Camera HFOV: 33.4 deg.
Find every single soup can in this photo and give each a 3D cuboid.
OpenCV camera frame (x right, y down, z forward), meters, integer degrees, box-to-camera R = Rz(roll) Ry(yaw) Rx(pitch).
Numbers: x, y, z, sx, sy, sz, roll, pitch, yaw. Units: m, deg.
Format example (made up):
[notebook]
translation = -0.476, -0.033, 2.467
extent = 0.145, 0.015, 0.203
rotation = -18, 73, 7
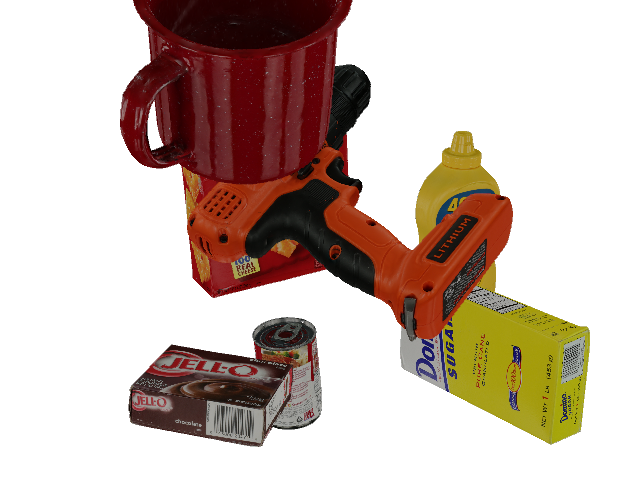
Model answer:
[soup can]
translation = -0.034, 0.143, 1.149
extent = 0.068, 0.102, 0.068
rotation = -4, 24, 1

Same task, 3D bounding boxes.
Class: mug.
[mug]
translation = -0.042, -0.073, 0.473
extent = 0.093, 0.081, 0.117
rotation = 31, 53, 22

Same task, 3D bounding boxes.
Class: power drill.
[power drill]
translation = 0.030, -0.030, 0.719
extent = 0.188, 0.184, 0.057
rotation = 27, -26, 26

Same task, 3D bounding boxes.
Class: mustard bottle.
[mustard bottle]
translation = 0.146, -0.022, 1.134
extent = 0.096, 0.192, 0.058
rotation = -10, 23, -25

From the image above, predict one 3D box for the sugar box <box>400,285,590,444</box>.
[sugar box]
translation = 0.141, 0.093, 0.899
extent = 0.048, 0.093, 0.176
rotation = -14, 23, -39

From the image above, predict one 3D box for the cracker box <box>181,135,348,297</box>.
[cracker box]
translation = -0.055, -0.064, 1.090
extent = 0.164, 0.214, 0.072
rotation = -13, 24, -23

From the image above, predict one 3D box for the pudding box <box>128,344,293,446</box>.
[pudding box]
translation = -0.087, 0.124, 0.869
extent = 0.113, 0.039, 0.090
rotation = 10, 19, 11
